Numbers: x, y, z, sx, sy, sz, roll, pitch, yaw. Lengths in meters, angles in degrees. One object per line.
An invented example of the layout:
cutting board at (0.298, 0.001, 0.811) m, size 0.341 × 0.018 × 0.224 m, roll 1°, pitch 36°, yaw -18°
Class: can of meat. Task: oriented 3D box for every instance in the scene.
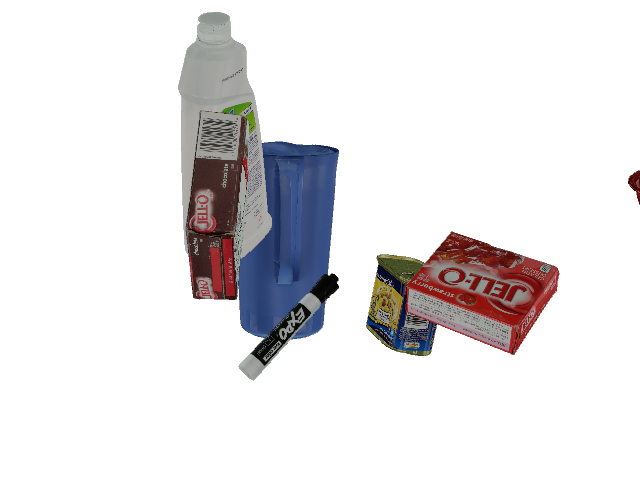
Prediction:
can of meat at (0.093, 0.070, 1.170) m, size 0.057 × 0.084 × 0.102 m, roll 6°, pitch 13°, yaw -20°

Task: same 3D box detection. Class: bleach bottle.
bleach bottle at (-0.094, -0.102, 1.036) m, size 0.068 × 0.251 × 0.102 m, roll 17°, pitch 38°, yaw 21°

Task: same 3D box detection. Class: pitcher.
pitcher at (-0.046, -0.001, 1.343) m, size 0.145 × 0.243 × 0.148 m, roll 10°, pitch 14°, yaw 38°

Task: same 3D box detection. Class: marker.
marker at (-0.026, 0.075, 0.952) m, size 0.121 × 0.020 × 0.020 m, roll -47°, pitch 18°, yaw -17°

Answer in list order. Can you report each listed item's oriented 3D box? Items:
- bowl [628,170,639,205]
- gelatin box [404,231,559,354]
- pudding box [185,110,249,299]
bowl at (0.374, -0.028, 1.017) m, size 0.162 × 0.055 × 0.162 m, roll 0°, pitch 19°, yaw 0°
gelatin box at (0.117, 0.036, 0.772) m, size 0.089 × 0.030 × 0.073 m, roll 20°, pitch 44°, yaw 26°
pudding box at (-0.075, -0.025, 0.792) m, size 0.039 × 0.113 × 0.090 m, roll 5°, pitch -35°, yaw -1°
